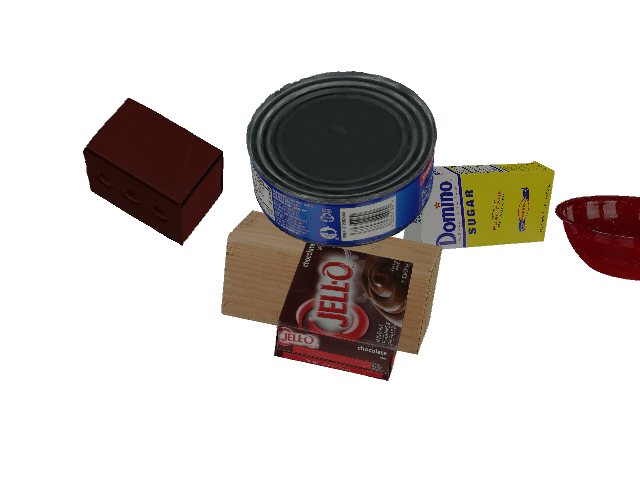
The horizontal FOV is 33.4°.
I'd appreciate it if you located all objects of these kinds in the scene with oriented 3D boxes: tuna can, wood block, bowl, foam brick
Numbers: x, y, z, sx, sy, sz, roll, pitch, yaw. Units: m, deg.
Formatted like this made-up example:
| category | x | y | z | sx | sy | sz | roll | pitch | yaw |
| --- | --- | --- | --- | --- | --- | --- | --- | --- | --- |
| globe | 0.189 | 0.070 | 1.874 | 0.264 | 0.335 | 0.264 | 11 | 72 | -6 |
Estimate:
| category | x | y | z | sx | sy | sz | roll | pitch | yaw |
| --- | --- | --- | --- | --- | --- | --- | --- | --- | --- |
| tuna can | 0.010 | -0.038 | 0.491 | 0.086 | 0.086 | 0.034 | 0 | -42 | 4 |
| wood block | 0.012 | 0.041 | 1.097 | 0.206 | 0.091 | 0.090 | 11 | 22 | 11 |
| bowl | 0.315 | 0.000 | 1.068 | 0.162 | 0.055 | 0.162 | 1 | 17 | -1 |
| foam brick | -0.109 | -0.046 | 0.702 | 0.078 | 0.051 | 0.053 | 30 | -26 | 11 |

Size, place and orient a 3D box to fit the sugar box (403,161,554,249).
| category | x | y | z | sx | sy | sz | roll | pitch | yaw |
| --- | --- | --- | --- | --- | --- | --- | --- | --- | --- |
| sugar box | 0.187 | -0.041 | 1.254 | 0.176 | 0.093 | 0.048 | -6 | 21 | -26 |

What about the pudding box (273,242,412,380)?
| category | x | y | z | sx | sy | sz | roll | pitch | yaw |
| --- | --- | --- | --- | --- | --- | --- | --- | --- | --- |
| pudding box | 0.019 | 0.052 | 0.824 | 0.090 | 0.039 | 0.113 | 12 | 33 | 4 |
